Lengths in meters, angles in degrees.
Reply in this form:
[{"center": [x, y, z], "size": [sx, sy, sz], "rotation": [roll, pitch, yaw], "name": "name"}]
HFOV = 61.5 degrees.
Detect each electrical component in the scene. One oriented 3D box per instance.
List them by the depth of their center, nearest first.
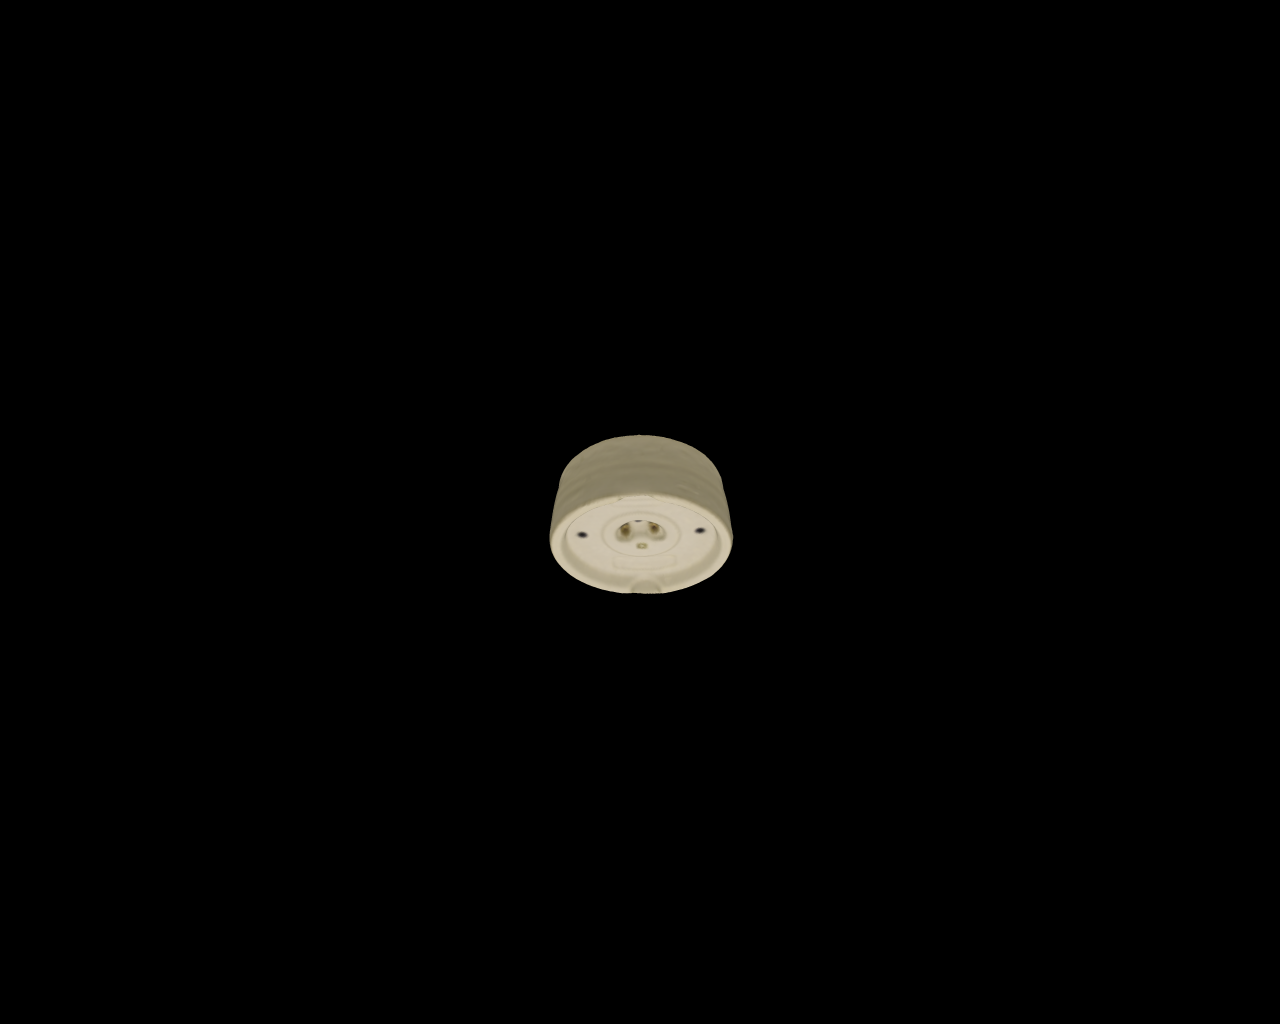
[{"center": [0.001, -0.003, 0.650], "size": [0.108, 0.060, 0.108], "rotation": [0, -36, 0], "name": "electrical component"}]
